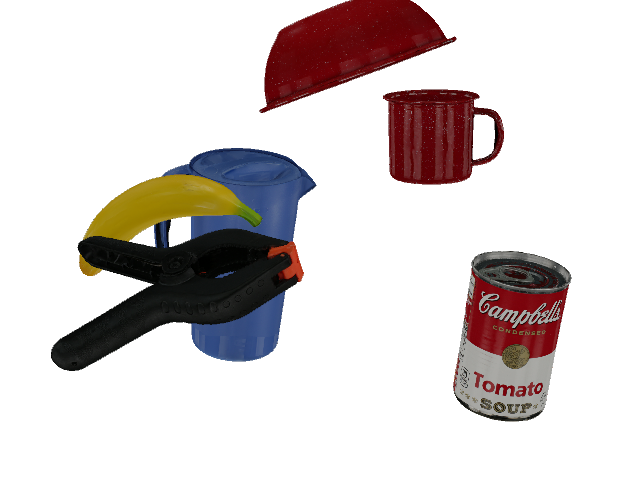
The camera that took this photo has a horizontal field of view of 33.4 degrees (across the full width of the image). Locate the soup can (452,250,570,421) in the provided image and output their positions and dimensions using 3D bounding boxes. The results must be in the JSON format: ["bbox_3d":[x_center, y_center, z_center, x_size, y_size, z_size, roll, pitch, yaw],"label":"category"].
[{"bbox_3d":[0.132,0.066,0.749,0.068,0.102,0.068,5,21,-2],"label":"soup can"}]

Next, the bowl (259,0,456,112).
[{"bbox_3d":[0.020,-0.151,0.823,0.162,0.055,0.162,-20,7,2],"label":"bowl"}]

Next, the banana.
[{"bbox_3d":[-0.149,-0.017,0.934,0.198,0.069,0.037,-15,16,29],"label":"banana"}]

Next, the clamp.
[{"bbox_3d":[-0.099,0.036,0.714,0.172,0.120,0.039,-6,-43,17],"label":"clamp"}]

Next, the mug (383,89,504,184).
[{"bbox_3d":[0.120,-0.101,1.039,0.117,0.081,0.093,1,15,10],"label":"mug"}]

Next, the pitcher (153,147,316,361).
[{"bbox_3d":[-0.107,0.018,1.282,0.149,0.243,0.144,20,26,30],"label":"pitcher"}]
